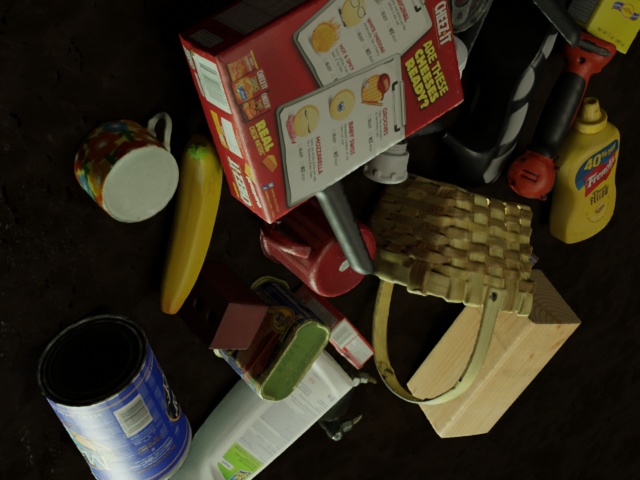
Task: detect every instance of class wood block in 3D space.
[{"bbox_3d":[0.208,0.140,1.302,0.090,0.091,0.206,3,132,-39],"label":"wood block"}]

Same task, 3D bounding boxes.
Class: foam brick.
[{"bbox_3d":[-0.097,0.062,1.013,0.051,0.078,0.053,7,115,-47],"label":"foam brick"}]

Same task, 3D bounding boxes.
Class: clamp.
[{"bbox_3d":[0.187,-0.251,1.009,0.120,0.039,0.171,-1,110,4],"label":"clamp"},{"bbox_3d":[0.012,-0.085,0.963,0.209,0.036,0.164,35,83,-30],"label":"clamp"}]

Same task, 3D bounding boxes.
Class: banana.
[{"bbox_3d":[-0.117,-0.023,0.948,0.069,0.037,0.198,-52,161,-48],"label":"banana"}]

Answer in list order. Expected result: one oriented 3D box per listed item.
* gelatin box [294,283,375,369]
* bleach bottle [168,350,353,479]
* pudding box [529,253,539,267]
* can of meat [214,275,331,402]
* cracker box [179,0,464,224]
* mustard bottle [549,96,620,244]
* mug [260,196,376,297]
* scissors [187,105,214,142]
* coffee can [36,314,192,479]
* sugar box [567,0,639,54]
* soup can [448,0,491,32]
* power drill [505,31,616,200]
[{"bbox_3d":[0.013,0.092,1.140,0.030,0.073,0.089,-45,141,-5],"label":"gelatin box"},{"bbox_3d":[-0.085,0.207,1.149,0.251,0.068,0.102,-43,128,-2],"label":"bleach bottle"},{"bbox_3d":[0.207,0.033,1.299,0.090,0.039,0.113,-53,139,5],"label":"pudding box"},{"bbox_3d":[-0.048,0.102,1.084,0.057,0.084,0.102,24,103,-49],"label":"can of meat"},{"bbox_3d":[0.007,-0.139,0.866,0.213,0.072,0.164,-34,133,-20],"label":"cracker box"},{"bbox_3d":[0.322,-0.091,1.295,0.096,0.058,0.191,-32,137,-23],"label":"mustard bottle"},{"bbox_3d":[-0.007,0.001,1.045,0.117,0.082,0.093,12,111,-47],"label":"mug"},{"bbox_3d":[-0.032,-0.140,0.965,0.201,0.016,0.096,-22,133,-29],"label":"scissors"},{"bbox_3d":[-0.186,0.151,0.981,0.102,0.103,0.140,-34,137,-18],"label":"coffee can"},{"bbox_3d":[0.343,-0.300,1.162,0.093,0.048,0.176,12,112,-47],"label":"sugar box"},{"bbox_3d":[0.094,-0.233,0.941,0.068,0.102,0.068,-24,133,-28],"label":"soup can"},{"bbox_3d":[0.263,-0.133,1.178,0.184,0.057,0.188,-21,133,-77],"label":"power drill"}]
